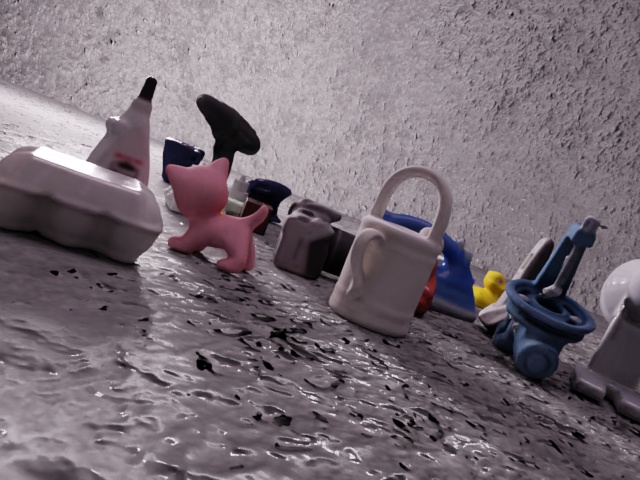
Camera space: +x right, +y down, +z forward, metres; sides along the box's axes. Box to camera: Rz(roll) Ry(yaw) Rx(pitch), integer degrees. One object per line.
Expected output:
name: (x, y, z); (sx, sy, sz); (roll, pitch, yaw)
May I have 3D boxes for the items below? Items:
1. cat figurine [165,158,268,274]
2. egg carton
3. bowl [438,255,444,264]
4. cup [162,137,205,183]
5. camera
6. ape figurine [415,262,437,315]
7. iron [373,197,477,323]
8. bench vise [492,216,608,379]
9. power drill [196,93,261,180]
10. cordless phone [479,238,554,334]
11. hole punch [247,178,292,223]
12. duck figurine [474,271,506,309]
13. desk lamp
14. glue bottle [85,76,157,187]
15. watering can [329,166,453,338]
cat figurine: (-0.122, -0.036, 0.664); (0.127, 0.118, 0.067); (22, 6, 5)
egg carton: (-0.221, -0.034, 0.527); (0.151, 0.069, 0.107); (19, 7, -24)
bowl: (0.192, 0.048, 1.228); (0.167, 0.075, 0.167); (22, 6, -2)
cup: (-0.303, -0.165, 1.264); (0.117, 0.095, 0.092); (27, 8, 42)
camera: (0.008, 0.003, 0.853); (0.137, 0.101, 0.143); (21, 6, -4)
ape figurine: (0.145, 0.062, 0.858); (0.076, 0.092, 0.077); (18, 7, -30)
iron: (0.175, 0.032, 0.992); (0.258, 0.141, 0.118); (22, 6, -1)
bench vise: (0.306, 0.065, 0.791); (0.121, 0.220, 0.207); (21, 6, -9)
power drill: (-0.224, -0.196, 1.268); (0.075, 0.208, 0.230); (24, 7, 24)
cordless phone: (0.342, 0.080, 0.954); (0.094, 0.185, 0.148); (22, 6, 5)
hole punch: (-0.135, -0.098, 1.281); (0.109, 0.091, 0.100); (17, 8, -40)
duck figurine: (0.376, 0.110, 1.278); (0.104, 0.086, 0.078); (25, 7, 31)
desk lamp: (0.444, 0.123, 0.796); (0.117, 0.213, 0.204); (24, 7, 22)
glue bottle: (-0.225, -0.108, 0.666); (0.078, 0.173, 0.037); (15, 9, -47)
watering can: (0.093, 0.006, 0.683); (0.100, 0.194, 0.173); (23, 6, 12)
